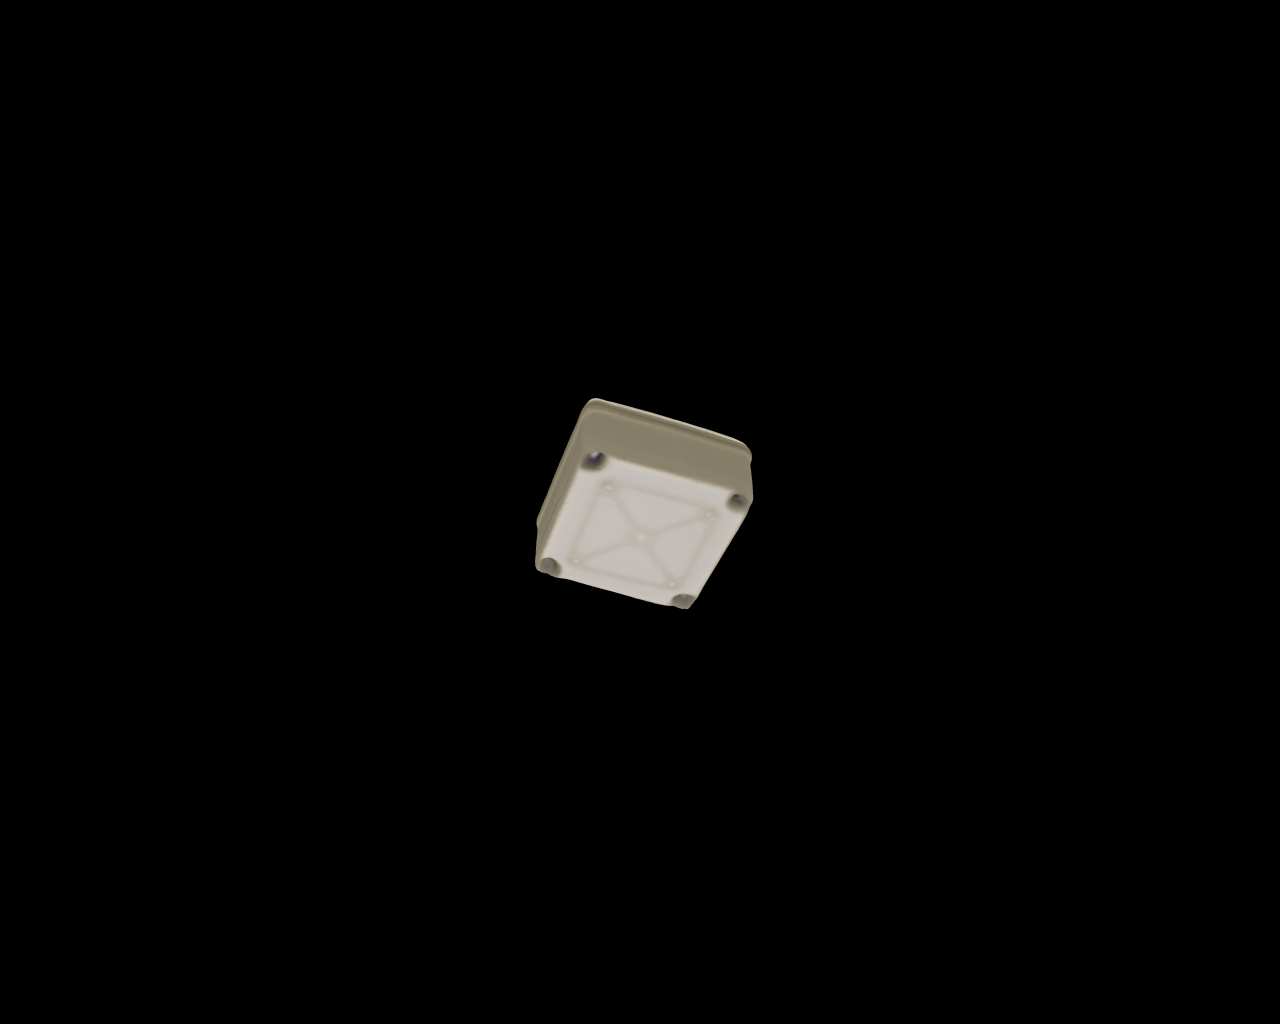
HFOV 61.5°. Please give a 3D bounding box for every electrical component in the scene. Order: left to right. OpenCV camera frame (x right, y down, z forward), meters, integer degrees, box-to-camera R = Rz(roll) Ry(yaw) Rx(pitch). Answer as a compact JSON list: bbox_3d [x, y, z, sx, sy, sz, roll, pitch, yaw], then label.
[{"bbox_3d":[0.001,-0.003,0.650,0.109,0.108,0.056,16,40,-13],"label":"electrical component"}]
